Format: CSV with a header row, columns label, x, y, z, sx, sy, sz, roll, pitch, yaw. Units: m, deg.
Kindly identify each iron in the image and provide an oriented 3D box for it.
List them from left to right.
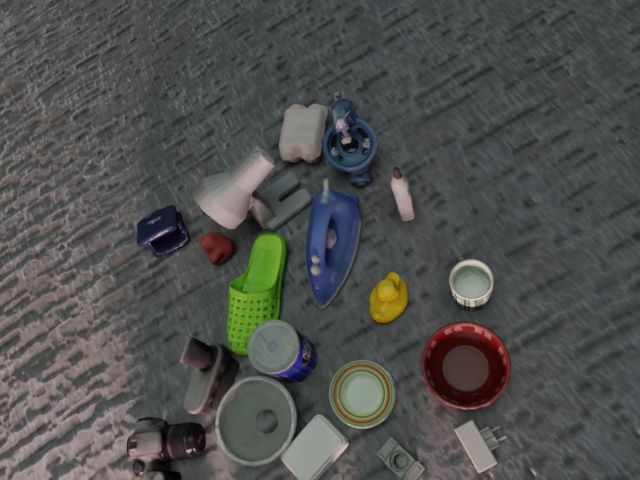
label,x,y,z,sx,sy,sz,roll,pitch,yaw
iron,0.011,0.004,1.197,0.118,0.142,0.258,3,70,16

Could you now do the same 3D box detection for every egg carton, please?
label,x,y,z,sx,sy,sz,roll,pitch,yaw
egg carton,-0.038,-0.252,1.350,0.107,0.069,0.150,2,70,16

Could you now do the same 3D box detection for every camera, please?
label,x,y,z,sx,sy,sz,roll,pitch,yaw
camera,-0.304,0.421,1.137,0.136,0.101,0.143,-12,67,10

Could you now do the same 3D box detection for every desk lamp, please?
label,x,y,z,sx,sy,sz,roll,pitch,yaw
desk lamp,-0.147,-0.104,1.240,0.203,0.214,0.117,-38,65,-2

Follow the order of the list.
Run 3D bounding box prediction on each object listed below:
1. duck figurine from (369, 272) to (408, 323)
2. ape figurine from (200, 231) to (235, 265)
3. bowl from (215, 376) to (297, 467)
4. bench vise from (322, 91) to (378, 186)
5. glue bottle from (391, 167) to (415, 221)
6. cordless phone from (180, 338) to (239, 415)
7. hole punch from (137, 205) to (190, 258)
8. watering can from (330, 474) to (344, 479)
label,x,y,z,sx,sy,sz,roll,pitch,yaw
duck figurine,0.134,0.112,1.153,0.077,0.086,0.105,23,77,22
ape figurine,-0.238,0.012,1.286,0.076,0.092,0.078,0,69,15
bowl,-0.116,0.357,1.128,0.167,0.075,0.167,-5,68,13
bench vise,0.045,-0.243,1.242,0.121,0.220,0.207,-31,65,2
glue bottle,0.168,-0.105,1.181,0.037,0.173,0.078,-16,66,9
cordless phone,-0.246,0.267,1.136,0.094,0.185,0.148,9,72,18
hole punch,-0.376,-0.028,1.338,0.108,0.091,0.101,-27,65,3
watering can,0.077,0.477,0.965,0.172,0.194,0.101,23,76,22
